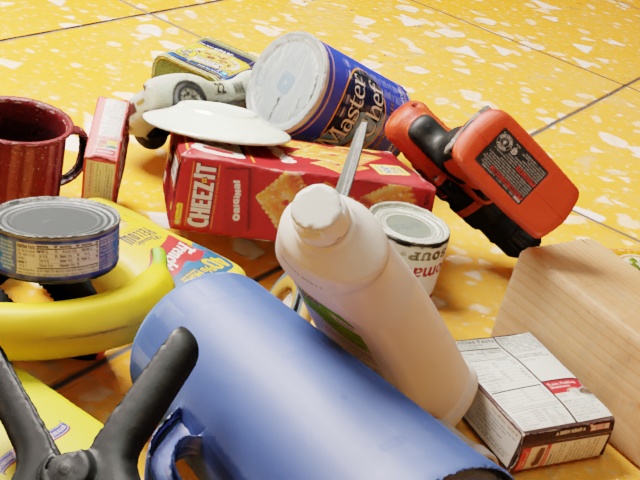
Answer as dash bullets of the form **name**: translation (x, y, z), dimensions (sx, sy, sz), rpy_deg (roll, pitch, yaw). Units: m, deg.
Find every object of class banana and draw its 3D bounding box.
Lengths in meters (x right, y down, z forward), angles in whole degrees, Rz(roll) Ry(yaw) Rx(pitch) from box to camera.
- **banana**: translation (-0.164, 0.049, 0.688), dimensions (0.197, 0.037, 0.070), rpy_deg (-12, 33, -43)

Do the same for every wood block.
- **wood block**: translation (0.240, 0.091, 0.817), dimensions (0.090, 0.090, 0.206), rpy_deg (-7, 34, -35)

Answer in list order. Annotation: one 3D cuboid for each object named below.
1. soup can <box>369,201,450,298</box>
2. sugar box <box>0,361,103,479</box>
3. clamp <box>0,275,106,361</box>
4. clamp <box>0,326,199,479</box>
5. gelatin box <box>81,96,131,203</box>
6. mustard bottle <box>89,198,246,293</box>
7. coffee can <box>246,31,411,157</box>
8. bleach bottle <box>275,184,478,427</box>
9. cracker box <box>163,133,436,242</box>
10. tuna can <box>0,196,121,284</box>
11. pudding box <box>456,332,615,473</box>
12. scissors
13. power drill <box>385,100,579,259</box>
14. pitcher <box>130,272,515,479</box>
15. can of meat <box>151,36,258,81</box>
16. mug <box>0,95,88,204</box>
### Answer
- **soup can**: translation (0.057, 0.029, 0.833), dimensions (0.068, 0.102, 0.068), rpy_deg (11, 28, -6)
- **sugar box**: translation (-0.203, 0.113, 0.628), dimensions (0.176, 0.048, 0.093), rpy_deg (29, 32, 24)
- **clamp**: translation (-0.239, 0.021, 0.731), dimensions (0.210, 0.036, 0.164), rpy_deg (38, 43, 3)
- **clamp**: translation (-0.115, 0.116, 0.544), dimensions (0.120, 0.039, 0.171), rpy_deg (-15, 58, 5)
- **gelatin box**: translation (-0.179, -0.063, 0.890), dimensions (0.030, 0.089, 0.073), rpy_deg (9, 49, -8)
- **mustard bottle**: translation (-0.113, 0.032, 0.800), dimensions (0.192, 0.058, 0.096), rpy_deg (25, 25, 20)
- **coffee can**: translation (0.011, -0.134, 1.057), dimensions (0.140, 0.103, 0.103), rpy_deg (19, 17, -46)
- **bleach bottle**: translation (0.034, 0.044, 0.665), dimensions (0.103, 0.250, 0.068), rpy_deg (32, 75, 27)
- **cracker box**: translation (-0.025, -0.048, 0.933), dimensions (0.213, 0.072, 0.164), rpy_deg (8, 14, -12)
- **tuna can**: translation (-0.176, -0.001, 0.708), dimensions (0.086, 0.034, 0.086), rpy_deg (4, 19, -2)
- **pudding box**: translation (0.147, 0.116, 0.785), dimensions (0.089, 0.039, 0.114), rpy_deg (-4, 31, -28)
- **scissors**: translation (-0.005, 0.001, 0.826), dimensions (0.016, 0.096, 0.201), rpy_deg (34, 45, -30)
- **power drill**: translation (0.144, -0.045, 0.897), dimensions (0.184, 0.057, 0.188), rpy_deg (42, -5, -10)
- **pitcher**: translation (-0.020, 0.119, 0.615), dimensions (0.145, 0.149, 0.243), rpy_deg (-46, 47, -7)
- **can of meat**: translation (-0.123, -0.178, 1.177), dimensions (0.102, 0.057, 0.083), rpy_deg (26, 33, 23)
- **mug**: translation (-0.246, -0.066, 0.893), dimensions (0.117, 0.081, 0.093), rpy_deg (-15, 39, -42)
